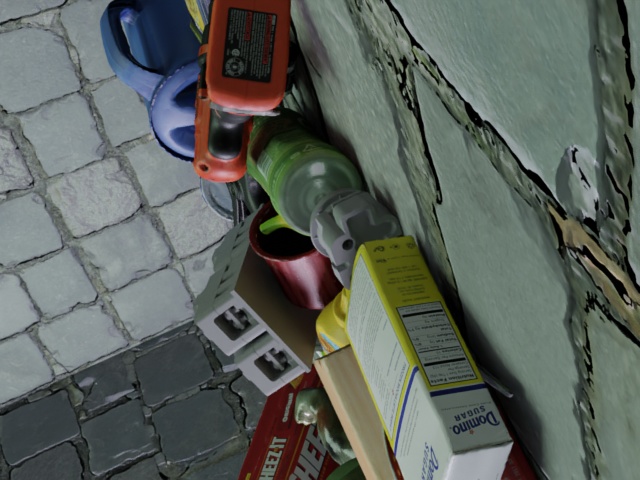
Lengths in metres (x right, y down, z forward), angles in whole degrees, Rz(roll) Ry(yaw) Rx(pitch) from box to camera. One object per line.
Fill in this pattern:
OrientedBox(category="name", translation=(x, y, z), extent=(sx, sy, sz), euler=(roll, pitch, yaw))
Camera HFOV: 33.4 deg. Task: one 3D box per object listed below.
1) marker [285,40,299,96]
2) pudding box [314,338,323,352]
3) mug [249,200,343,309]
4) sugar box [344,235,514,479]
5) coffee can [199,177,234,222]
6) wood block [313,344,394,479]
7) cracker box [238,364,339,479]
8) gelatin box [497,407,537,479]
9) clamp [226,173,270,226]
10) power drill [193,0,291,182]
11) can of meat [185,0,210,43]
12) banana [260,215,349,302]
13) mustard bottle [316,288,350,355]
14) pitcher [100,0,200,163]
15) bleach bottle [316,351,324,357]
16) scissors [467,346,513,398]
OrientedBox(category="marker", translation=(-0.030, -0.144, 0.896), extent=(0.121, 0.020, 0.020), euler=(122, 123, -83))
OrientedBox(category="pudding box", translation=(-0.011, 0.056, 1.203), extent=(0.090, 0.039, 0.114), euler=(61, 139, 46))
OrientedBox(category="mug", translation=(-0.007, 0.001, 0.995), extent=(0.081, 0.093, 0.117), euler=(65, -153, -43))
OrientedBox(category="sugar box", translation=(0.065, 0.090, 0.689), extent=(0.093, 0.048, 0.176), euler=(97, 157, -44))
OrientedBox(category="coffee can", translation=(-0.114, -0.079, 1.471), extent=(0.140, 0.102, 0.103), euler=(-154, 40, -81))
OrientedBox(category="wood block", translation=(0.079, 0.171, 0.850), extent=(0.091, 0.090, 0.206), euler=(124, 121, -82))
OrientedBox(category="cracker box", translation=(0.014, 0.265, 1.215), extent=(0.213, 0.072, 0.164), euler=(47, -132, -35))
OrientedBox(category="gelatin box", translation=(0.119, 0.155, 0.721), extent=(0.089, 0.030, 0.073), euler=(87, 157, -75))
OrientedBox(category="clamp", translation=(-0.085, -0.057, 1.203), extent=(0.165, 0.036, 0.210), euler=(2, 113, 66))
OrientedBox(category="power drill", translation=(-0.063, -0.147, 0.829), extent=(0.188, 0.057, 0.184), euler=(146, 127, -78))
OrientedBox(category="can of meat", translation=(-0.096, -0.226, 0.974), extent=(0.102, 0.057, 0.084), euler=(-122, 12, -50))
OrientedBox(category="banana", translation=(0.017, 0.009, 0.881), extent=(0.037, 0.069, 0.198), euler=(32, -173, -35))
OrientedBox(category="mustard bottle", translation=(0.043, 0.101, 0.971), extent=(0.096, 0.058, 0.191), euler=(29, 154, 30))
OrientedBox(category="pitcher", translation=(-0.147, -0.207, 1.120), extent=(0.149, 0.145, 0.243), euler=(73, 174, -48))
OrientedBox(category="bleach bottle", translation=(0.021, 0.118, 1.283), extent=(0.102, 0.068, 0.251), euler=(66, 172, -28))
OrientedBox(category="scissors", translation=(0.099, 0.093, 0.722), extent=(0.096, 0.016, 0.202), euler=(67, 174, -24))
